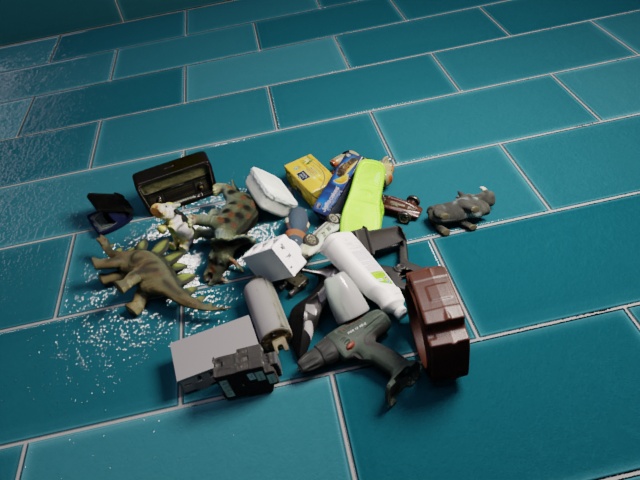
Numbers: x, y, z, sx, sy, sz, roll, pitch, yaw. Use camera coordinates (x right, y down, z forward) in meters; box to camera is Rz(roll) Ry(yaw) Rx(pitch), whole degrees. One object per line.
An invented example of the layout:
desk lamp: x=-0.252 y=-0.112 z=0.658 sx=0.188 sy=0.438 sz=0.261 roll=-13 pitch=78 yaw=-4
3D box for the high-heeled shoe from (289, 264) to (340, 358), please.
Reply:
high-heeled shoe: x=0.010 y=0.168 z=1.271 sx=0.145 sy=0.086 sz=0.249 roll=16 pitch=63 yaw=-22

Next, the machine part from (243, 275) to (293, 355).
machine part: x=-0.125 y=0.172 z=1.262 sx=0.079 sy=0.079 sz=0.243 roll=-20 pitch=45 yaw=-10

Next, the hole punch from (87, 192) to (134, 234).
hole punch: x=-0.636 y=-0.081 z=1.622 sx=0.116 sy=0.092 sz=0.142 roll=-5 pitch=31 yaw=-41

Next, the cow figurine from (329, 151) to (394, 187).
cow figurine: x=0.137 y=-0.210 z=1.605 sx=0.127 sy=0.085 sz=0.195 roll=-42 pitch=51 yaw=-21

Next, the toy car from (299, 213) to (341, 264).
toy car: x=-0.003 y=-0.004 z=1.401 sx=0.056 sy=0.073 sz=0.202 roll=43 pitch=44 yaw=3

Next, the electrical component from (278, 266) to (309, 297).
electrical component: x=-0.060 y=0.103 z=1.360 sx=0.063 sy=0.021 sz=0.094 roll=26 pitch=54 yaw=31

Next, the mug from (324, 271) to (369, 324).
mug: x=0.059 y=0.126 z=1.233 sx=0.081 sy=0.107 sz=0.109 roll=-26 pitch=-2 yaw=22

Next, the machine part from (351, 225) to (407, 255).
machine part: x=0.151 y=-0.005 z=1.366 sx=0.139 sy=0.039 sz=0.084 roll=-11 pitch=76 yaw=-10

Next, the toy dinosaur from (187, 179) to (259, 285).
toy dinosaur: x=-0.239 y=-0.060 z=1.501 sx=0.192 sy=0.131 sz=0.405 roll=14 pitch=43 yaw=6

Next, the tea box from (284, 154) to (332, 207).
tea box: x=-0.024 y=-0.177 z=1.606 sx=0.098 sy=0.068 sz=0.170 roll=-27 pitch=47 yaw=-18

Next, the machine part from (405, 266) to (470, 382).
machine part: x=0.237 y=0.171 z=1.107 sx=0.087 sy=0.201 sz=0.201 roll=-14 pitch=44 yaw=2

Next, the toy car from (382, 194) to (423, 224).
toy car: x=0.187 y=-0.104 z=1.507 sx=0.202 sy=0.053 sz=0.089 roll=15 pitch=47 yaw=26

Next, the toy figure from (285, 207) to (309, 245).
toy figure: x=-0.063 y=-0.022 z=1.465 sx=0.064 sy=0.057 sz=0.154 roll=-6 pitch=49 yaw=14

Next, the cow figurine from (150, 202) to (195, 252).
cow figurine: x=-0.397 y=-0.052 z=1.476 sx=0.068 sy=0.167 sz=0.098 roll=8 pitch=48 yaw=25

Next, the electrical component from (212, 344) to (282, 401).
electrical component: x=-0.149 y=0.278 z=1.131 sx=0.134 sy=0.114 sz=0.058 roll=-12 pitch=49 yaw=-2

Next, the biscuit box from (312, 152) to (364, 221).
biscuit box: x=0.059 y=-0.145 z=1.511 sx=0.059 sy=0.062 sz=0.202 roll=25 pitch=78 yaw=31

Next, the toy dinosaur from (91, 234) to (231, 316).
toy dinosaur: x=-0.431 y=0.092 z=1.385 sx=0.472 sy=0.104 sz=0.198 roll=33 pitch=55 yaw=30

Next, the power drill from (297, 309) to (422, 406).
power drill: x=0.094 y=0.258 z=1.142 sx=0.232 sy=0.085 sz=0.208 roll=-34 pitch=41 yaw=-26

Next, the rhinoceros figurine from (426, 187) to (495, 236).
rhinoceros figurine: x=0.382 y=-0.080 z=1.438 sx=0.190 sy=0.073 sz=0.112 roll=-18 pitch=34 yaw=-5

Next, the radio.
radio: x=-0.434 y=-0.170 z=1.629 sx=0.230 sy=0.130 sz=0.073 roll=-20 pitch=45 yaw=-10
